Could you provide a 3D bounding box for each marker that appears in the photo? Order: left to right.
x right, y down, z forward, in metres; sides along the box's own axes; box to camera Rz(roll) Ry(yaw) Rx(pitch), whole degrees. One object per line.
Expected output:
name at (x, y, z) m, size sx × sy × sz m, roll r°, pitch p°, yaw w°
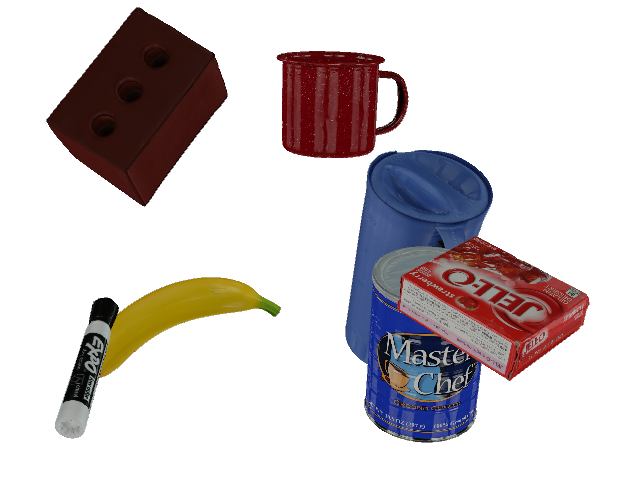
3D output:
marker at (-0.153, 0.080, 0.705) m, size 0.020 × 0.020 × 0.121 m, roll 0°, pitch 37°, yaw 3°

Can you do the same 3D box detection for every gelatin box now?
gelatin box at (0.103, 0.037, 0.641) m, size 0.073 × 0.030 × 0.089 m, roll -25°, pitch 43°, yaw -38°

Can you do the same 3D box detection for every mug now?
mug at (0.019, -0.118, 0.924) m, size 0.117 × 0.081 × 0.093 m, roll -3°, pitch 17°, yaw -16°

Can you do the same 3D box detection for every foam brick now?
foam brick at (-0.093, -0.068, 0.553) m, size 0.053 × 0.078 × 0.051 m, roll 33°, pitch -11°, yaw 11°

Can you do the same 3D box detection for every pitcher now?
pitcher at (0.100, 0.035, 1.172) m, size 0.145 × 0.243 × 0.149 m, roll 25°, pitch 41°, yaw 18°

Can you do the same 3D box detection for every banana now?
banana at (-0.140, 0.075, 0.986) m, size 0.198 × 0.069 × 0.037 m, roll -19°, pitch 24°, yaw 14°

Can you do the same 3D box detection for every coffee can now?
coffee can at (0.093, 0.090, 0.937) m, size 0.103 × 0.140 × 0.103 m, roll 1°, pitch 28°, yaw -1°
